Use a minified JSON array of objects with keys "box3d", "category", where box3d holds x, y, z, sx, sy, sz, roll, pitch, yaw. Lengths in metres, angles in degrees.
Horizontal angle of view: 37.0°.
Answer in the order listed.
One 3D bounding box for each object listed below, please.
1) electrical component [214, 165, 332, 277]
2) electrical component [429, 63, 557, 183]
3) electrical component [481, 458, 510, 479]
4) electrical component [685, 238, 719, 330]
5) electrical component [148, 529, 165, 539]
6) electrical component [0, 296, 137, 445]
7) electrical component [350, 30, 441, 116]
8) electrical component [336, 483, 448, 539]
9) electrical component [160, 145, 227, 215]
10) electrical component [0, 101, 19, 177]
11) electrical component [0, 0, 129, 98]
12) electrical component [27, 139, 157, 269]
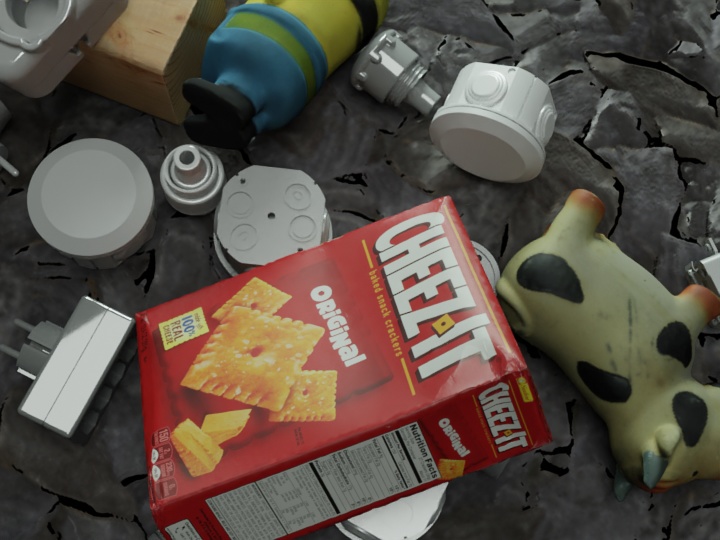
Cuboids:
[{"box3d":[-0.058,-0.028,0.715,0.080,0.051,0.080,1,75,-3],"category":"electrical component"},{"box3d":[0.092,-0.098,0.728,0.080,0.080,0.051,23,70,4],"category":"electrical component"},{"box3d":[0.079,0.098,0.687,0.047,0.055,0.055,29,75,9],"category":"electrical component"},{"box3d":[0.260,0.006,0.727,0.064,0.042,0.081,-22,76,-5],"category":"electrical component"},{"box3d":[-0.085,0.177,0.644,0.051,0.080,0.080,-40,80,-18],"category":"electrical component"},{"box3d":[-0.193,0.057,0.687,0.076,0.047,0.083,26,75,4],"category":"electrical component"},{"box3d":[0.028,-0.134,0.753,0.062,0.048,0.048,39,76,0],"category":"electrical component"},{"box3d":[0.016,0.133,0.675,0.080,0.051,0.080,1,75,-3],"category":"electrical component"},{"box3d":[-0.112,-0.063,0.716,0.043,0.062,0.043,1,74,-2],"category":"electrical component"},{"box3d":[-0.265,-0.081,0.723,0.079,0.043,0.077,40,77,8],"category":"electrical component"},{"box3d":[-0.191,-0.155,0.646,0.054,0.059,0.095,42,90,4],"category":"electrical component"},{"box3d":[-0.175,-0.042,0.713,0.080,0.051,0.080,1,75,-3],"category":"electrical component"}]
